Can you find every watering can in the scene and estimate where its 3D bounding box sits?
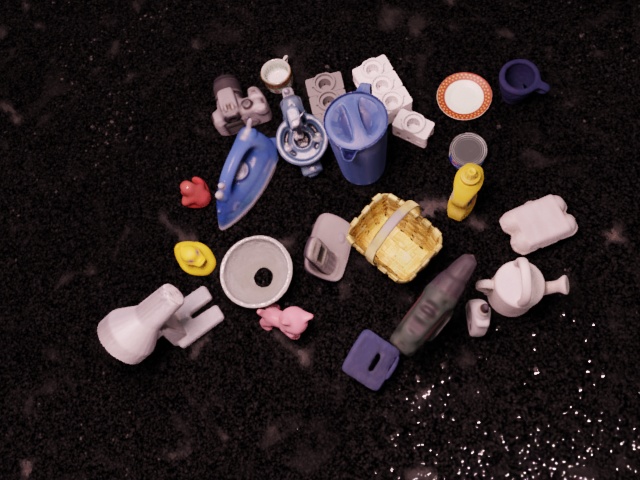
[{"bbox_3d":[0.412,0.091,1.167,0.173,0.194,0.101,-20,72,2],"label":"watering can"}]

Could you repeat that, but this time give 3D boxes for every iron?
[{"bbox_3d":[-0.194,-0.156,1.344,0.118,0.141,0.258,20,78,13],"label":"iron"}]

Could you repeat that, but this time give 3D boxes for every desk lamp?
[{"bbox_3d":[-0.341,0.171,1.234,0.203,0.214,0.118,-36,73,-3],"label":"desk lamp"}]

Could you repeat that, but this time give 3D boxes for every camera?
[{"bbox_3d":[-0.207,-0.351,1.423,0.143,0.101,0.137,-19,73,2],"label":"camera"}]

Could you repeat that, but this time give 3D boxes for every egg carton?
[{"bbox_3d":[0.479,-0.035,1.259,0.150,0.069,0.107,-23,73,1],"label":"egg carton"}]

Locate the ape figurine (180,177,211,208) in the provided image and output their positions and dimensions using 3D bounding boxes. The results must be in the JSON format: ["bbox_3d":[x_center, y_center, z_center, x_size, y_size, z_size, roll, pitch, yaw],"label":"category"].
[{"bbox_3d":[-0.305,-0.116,1.374,0.076,0.092,0.078,41,83,16],"label":"ape figurine"}]

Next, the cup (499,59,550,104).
[{"bbox_3d":[0.471,-0.356,1.337,0.117,0.095,0.092,24,79,14],"label":"cup"}]

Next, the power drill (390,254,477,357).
[{"bbox_3d":[0.231,0.139,1.170,0.075,0.208,0.230,37,82,16],"label":"power drill"}]

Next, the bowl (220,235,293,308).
[{"bbox_3d":[-0.138,0.079,1.306,0.167,0.075,0.167,-2,74,7],"label":"bowl"}]

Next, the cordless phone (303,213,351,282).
[{"bbox_3d":[0.011,0.004,1.249,0.094,0.185,0.148,10,76,11],"label":"cordless phone"}]

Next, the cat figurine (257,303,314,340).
[{"bbox_3d":[-0.077,0.173,1.249,0.127,0.118,0.067,15,77,12],"label":"cat figurine"}]

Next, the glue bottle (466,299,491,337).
[{"bbox_3d":[0.328,0.152,1.172,0.037,0.173,0.078,-5,74,7],"label":"glue bottle"}]

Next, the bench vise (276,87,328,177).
[{"bbox_3d":[-0.064,-0.266,1.317,0.121,0.220,0.207,-35,73,-3],"label":"bench vise"}]

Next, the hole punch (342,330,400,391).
[{"bbox_3d":[0.111,0.255,1.215,0.101,0.091,0.109,29,80,14],"label":"hole punch"}]

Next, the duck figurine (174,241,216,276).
[{"bbox_3d":[-0.300,0.036,1.333,0.104,0.086,0.077,31,80,15],"label":"duck figurine"}]
